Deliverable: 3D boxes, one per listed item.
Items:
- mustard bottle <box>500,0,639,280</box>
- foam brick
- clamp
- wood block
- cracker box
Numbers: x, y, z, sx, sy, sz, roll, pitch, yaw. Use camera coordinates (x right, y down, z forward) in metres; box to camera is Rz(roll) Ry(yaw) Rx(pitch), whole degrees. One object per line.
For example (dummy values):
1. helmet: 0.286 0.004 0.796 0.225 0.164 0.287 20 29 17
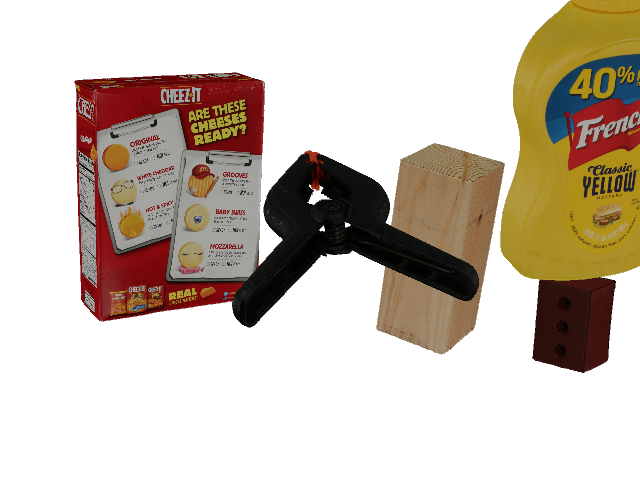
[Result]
1. mustard bottle: 0.156 -0.073 0.604 0.096 0.192 0.058 -7 28 -11
2. foam brick: 0.227 0.072 0.957 0.053 0.078 0.051 12 18 37
3. clamp: 0.020 -0.008 0.776 0.164 0.036 0.210 -2 31 -2
4. wood block: 0.133 0.008 1.195 0.090 0.206 0.090 19 26 27
5. cracker box: -0.140 -0.044 0.994 0.163 0.214 0.072 -8 19 -29
